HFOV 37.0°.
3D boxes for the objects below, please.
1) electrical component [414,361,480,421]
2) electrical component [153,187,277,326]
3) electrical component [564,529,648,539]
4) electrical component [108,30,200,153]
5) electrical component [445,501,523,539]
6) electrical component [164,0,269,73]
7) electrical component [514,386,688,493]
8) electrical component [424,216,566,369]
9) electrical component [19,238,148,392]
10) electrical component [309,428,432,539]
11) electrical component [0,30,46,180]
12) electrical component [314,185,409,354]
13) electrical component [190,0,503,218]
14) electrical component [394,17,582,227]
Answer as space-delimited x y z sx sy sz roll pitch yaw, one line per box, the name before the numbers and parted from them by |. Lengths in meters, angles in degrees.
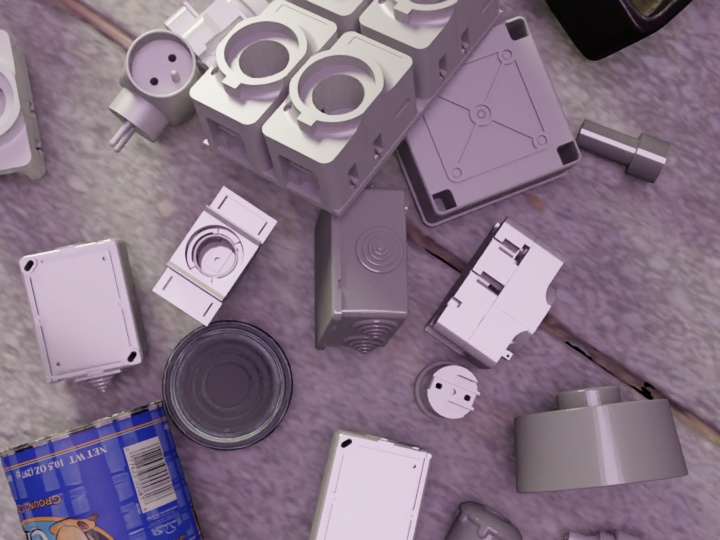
electrical component | 0.058 0.080 0.713 0.040 0.046 0.040 0 85 -5
electrical component | -0.093 -0.007 0.699 0.042 0.064 0.081 34 83 0
electrical component | 0.167 0.189 0.718 0.061 0.035 0.035 20 83 0
electrical component | -0.137 -0.110 0.698 0.044 0.077 0.079 36 83 -1
electrical component | 0.074 0.187 0.706 0.048 0.048 0.062 30 90 -2
electrical component | -0.082 -0.153 0.717 0.057 0.058 0.078 -43 90 -4
electrical component | 0.150 0.107 0.690 0.108 0.108 0.060 -6 79 -5
electrical component | 0.093 0.019 0.719 0.056 0.050 0.089 35 83 -1
electrical component | -0.174 0.031 0.693 0.062 0.061 0.096 -12 94 -6
electrical component | 0.004 0.155 0.694 0.062 0.061 0.096 13 84 -4
electrical component | -0.242 -0.104 0.699 0.050 0.055 0.089 -11 86 -6
electrical component | 0.000 0.000 0.688 0.048 0.099 0.099 2 73 -9
electrical component | -0.005 -0.138 0.666 0.105 0.060 0.186 29 66 22
electrical component | 0.077 -0.099 0.726 0.109 0.056 0.108 -21 87 -6
